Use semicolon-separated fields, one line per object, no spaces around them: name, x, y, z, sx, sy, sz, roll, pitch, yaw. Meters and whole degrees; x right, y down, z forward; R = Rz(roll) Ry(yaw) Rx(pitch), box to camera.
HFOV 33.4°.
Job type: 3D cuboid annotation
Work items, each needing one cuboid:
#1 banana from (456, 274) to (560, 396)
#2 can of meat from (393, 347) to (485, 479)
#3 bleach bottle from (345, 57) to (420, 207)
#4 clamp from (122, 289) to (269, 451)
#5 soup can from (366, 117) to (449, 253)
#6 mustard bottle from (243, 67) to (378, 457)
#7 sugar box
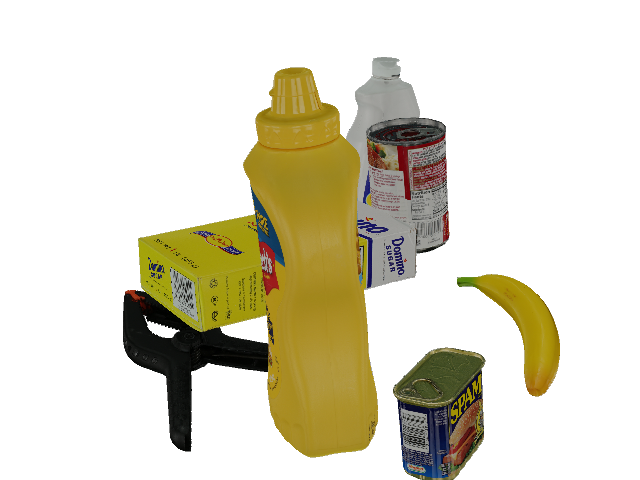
banana;0.214;0.090;1.135;0.069;0.037;0.198;-28;36;0
can of meat;0.111;0.158;0.967;0.058;0.084;0.101;7;24;30
bleach bottle;0.060;-0.080;1.209;0.102;0.251;0.068;-7;21;-24
clamp;-0.112;0.103;1.006;0.164;0.036;0.210;-19;39;-31
soup can;0.077;-0.047;0.919;0.068;0.102;0.068;-5;23;2
mustard bottle;-0.005;0.007;0.546;0.058;0.192;0.096;-7;23;-5
sugar box;-0.028;0.012;0.750;0.175;0.048;0.093;-16;26;-30
